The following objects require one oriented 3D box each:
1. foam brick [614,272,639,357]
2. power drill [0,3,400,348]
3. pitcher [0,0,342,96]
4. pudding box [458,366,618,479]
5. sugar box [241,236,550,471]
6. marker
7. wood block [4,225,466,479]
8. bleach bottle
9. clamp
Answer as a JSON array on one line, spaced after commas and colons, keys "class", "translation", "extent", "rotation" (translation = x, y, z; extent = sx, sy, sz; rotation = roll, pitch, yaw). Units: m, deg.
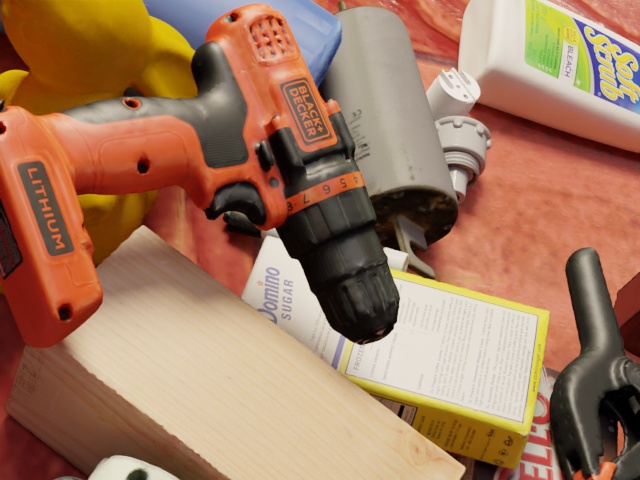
[{"class": "foam brick", "translation": [0.253, 0.057, 0.750], "extent": [0.078, 0.051, 0.053], "rotation": [30, 46, -2]}, {"class": "power drill", "translation": [-0.060, -0.014, 0.510], "extent": [0.187, 0.057, 0.184], "rotation": [-20, 82, -34]}, {"class": "pitcher", "translation": [-0.106, -0.163, 0.692], "extent": [0.242, 0.149, 0.145], "rotation": [29, 44, -7]}, {"class": "pudding box", "translation": [0.130, 0.130, 0.639], "extent": [0.090, 0.039, 0.113], "rotation": [21, 47, -7]}, {"class": "sugar box", "translation": [0.038, 0.063, 0.618], "extent": [0.176, 0.048, 0.093], "rotation": [14, 47, 7]}, {"class": "marker", "translation": [-0.004, 0.001, 0.665], "extent": [0.121, 0.020, 0.020], "rotation": [17, 45, 14]}, {"class": "wood block", "translation": [-0.045, 0.101, 0.542], "extent": [0.206, 0.090, 0.090], "rotation": [37, 47, 4]}, {"class": "bleach bottle", "translation": [0.239, -0.129, 0.880], "extent": [0.250, 0.068, 0.102], "rotation": [16, 65, -17]}, {"class": "clamp", "translation": [0.193, 0.090, 0.646], "extent": [0.120, 0.039, 0.171], "rotation": [22, 53, 0]}]
